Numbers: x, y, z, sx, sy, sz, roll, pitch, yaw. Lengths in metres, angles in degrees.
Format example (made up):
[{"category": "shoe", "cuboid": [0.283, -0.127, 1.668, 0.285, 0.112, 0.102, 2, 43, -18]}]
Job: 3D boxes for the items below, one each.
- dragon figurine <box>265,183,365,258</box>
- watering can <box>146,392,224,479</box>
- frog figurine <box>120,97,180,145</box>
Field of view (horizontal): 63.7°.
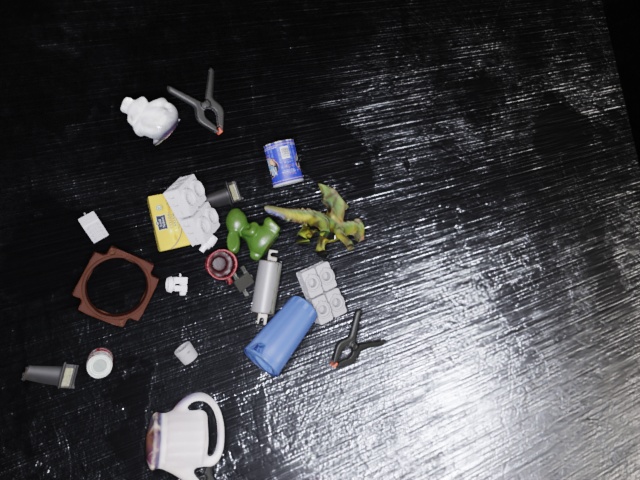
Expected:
[{"category": "dragon figurine", "cuboid": [0.005, -0.087, 1.728, 0.406, 0.120, 0.249, 34, 44, -26]}, {"category": "watering can", "cuboid": [-0.390, 0.624, 1.494, 0.224, 0.102, 0.355, 5, 61, -19]}, {"category": "frog figurine", "cuboid": [-0.510, -0.375, 1.540, 0.137, 0.124, 0.157, -47, 117, 2]}]
